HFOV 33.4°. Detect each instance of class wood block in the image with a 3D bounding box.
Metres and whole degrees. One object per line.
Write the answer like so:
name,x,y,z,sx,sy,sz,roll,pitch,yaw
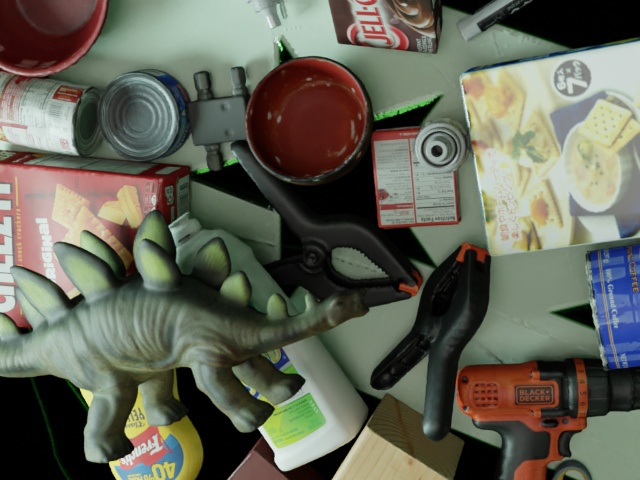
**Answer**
wood block,0.040,0.261,0.998,0.090,0.090,0.206,31,108,7

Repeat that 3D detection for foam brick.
foam brick,-0.043,0.234,1.034,0.078,0.053,0.051,41,109,4

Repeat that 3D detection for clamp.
clamp,-0.006,0.001,0.979,0.210,0.036,0.165,12,114,12
clamp,0.101,0.083,0.955,0.120,0.039,0.171,18,87,55

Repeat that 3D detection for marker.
marker,0.171,-0.207,0.897,0.121,0.020,0.020,-30,93,19

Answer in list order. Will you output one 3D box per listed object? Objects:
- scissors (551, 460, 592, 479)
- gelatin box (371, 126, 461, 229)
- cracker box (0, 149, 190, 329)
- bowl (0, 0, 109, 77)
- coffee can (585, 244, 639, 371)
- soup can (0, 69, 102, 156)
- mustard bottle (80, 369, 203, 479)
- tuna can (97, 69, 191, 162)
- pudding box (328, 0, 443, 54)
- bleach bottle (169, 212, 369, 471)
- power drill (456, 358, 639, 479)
scissors,0.204,0.297,0.998,0.096,0.016,0.202,12,103,11
gelatin box,0.086,-0.056,0.948,0.073,0.030,0.089,-3,100,15
cracker box,-0.234,0.005,1.027,0.214,0.072,0.164,6,105,14
bowl,-0.258,-0.234,0.991,0.162,0.055,0.162,3,102,15
coffee can,0.297,0.048,0.874,0.140,0.102,0.103,-10,99,17
soup can,-0.262,-0.120,1.010,0.102,0.068,0.068,12,105,12
mustard bottle,-0.168,0.199,1.059,0.096,0.058,0.191,-16,97,18
tuna can,-0.164,-0.117,1.002,0.086,0.033,0.086,3,103,15
pudding box,0.054,-0.203,0.885,0.090,0.113,0.039,8,65,13
bleach bottle,-0.064,0.087,0.981,0.103,0.068,0.251,-31,100,29
power drill,0.214,0.197,0.940,0.184,0.057,0.188,-2,92,7
